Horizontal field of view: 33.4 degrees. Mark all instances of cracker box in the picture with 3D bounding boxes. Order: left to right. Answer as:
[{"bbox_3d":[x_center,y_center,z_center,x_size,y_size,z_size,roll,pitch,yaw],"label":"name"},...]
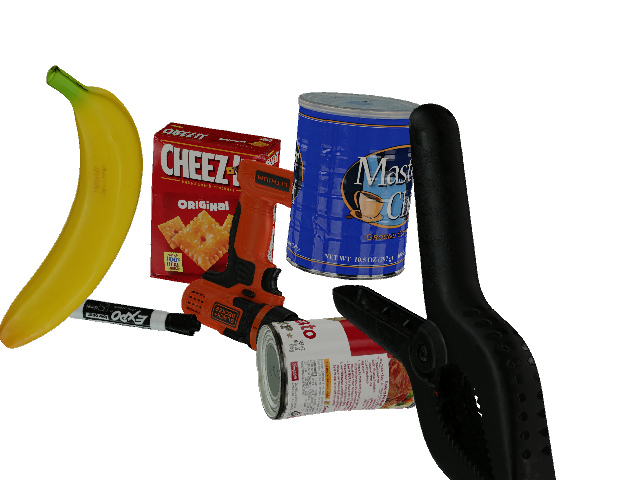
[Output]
[{"bbox_3d":[-0.147,-0.042,1.471,0.164,0.214,0.072,10,24,11],"label":"cracker box"}]

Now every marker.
[{"bbox_3d":[-0.160,0.065,0.918,0.121,0.020,0.020,7,2,16],"label":"marker"}]

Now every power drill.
[{"bbox_3d":[-0.046,0.021,1.087,0.185,0.188,0.057,19,3,28],"label":"power drill"}]

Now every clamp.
[{"bbox_3d":[0.068,0.045,0.543,0.036,0.165,0.210,-6,45,-23],"label":"clamp"}]

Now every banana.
[{"bbox_3d":[-0.149,-0.015,0.655,0.069,0.198,0.037,7,29,-21],"label":"banana"}]

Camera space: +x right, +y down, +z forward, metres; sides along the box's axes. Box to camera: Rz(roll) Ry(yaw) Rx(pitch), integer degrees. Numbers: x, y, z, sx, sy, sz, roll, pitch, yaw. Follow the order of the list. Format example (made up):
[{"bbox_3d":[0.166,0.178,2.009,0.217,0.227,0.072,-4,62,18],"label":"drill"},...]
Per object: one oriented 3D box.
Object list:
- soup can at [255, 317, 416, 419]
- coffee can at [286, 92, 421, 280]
[{"bbox_3d":[0.012,0.087,0.741,0.102,0.068,0.069,-3,1,-18],"label":"soup can"},{"bbox_3d":[0.027,-0.048,0.899,0.103,0.140,0.103,5,14,-1],"label":"coffee can"}]
